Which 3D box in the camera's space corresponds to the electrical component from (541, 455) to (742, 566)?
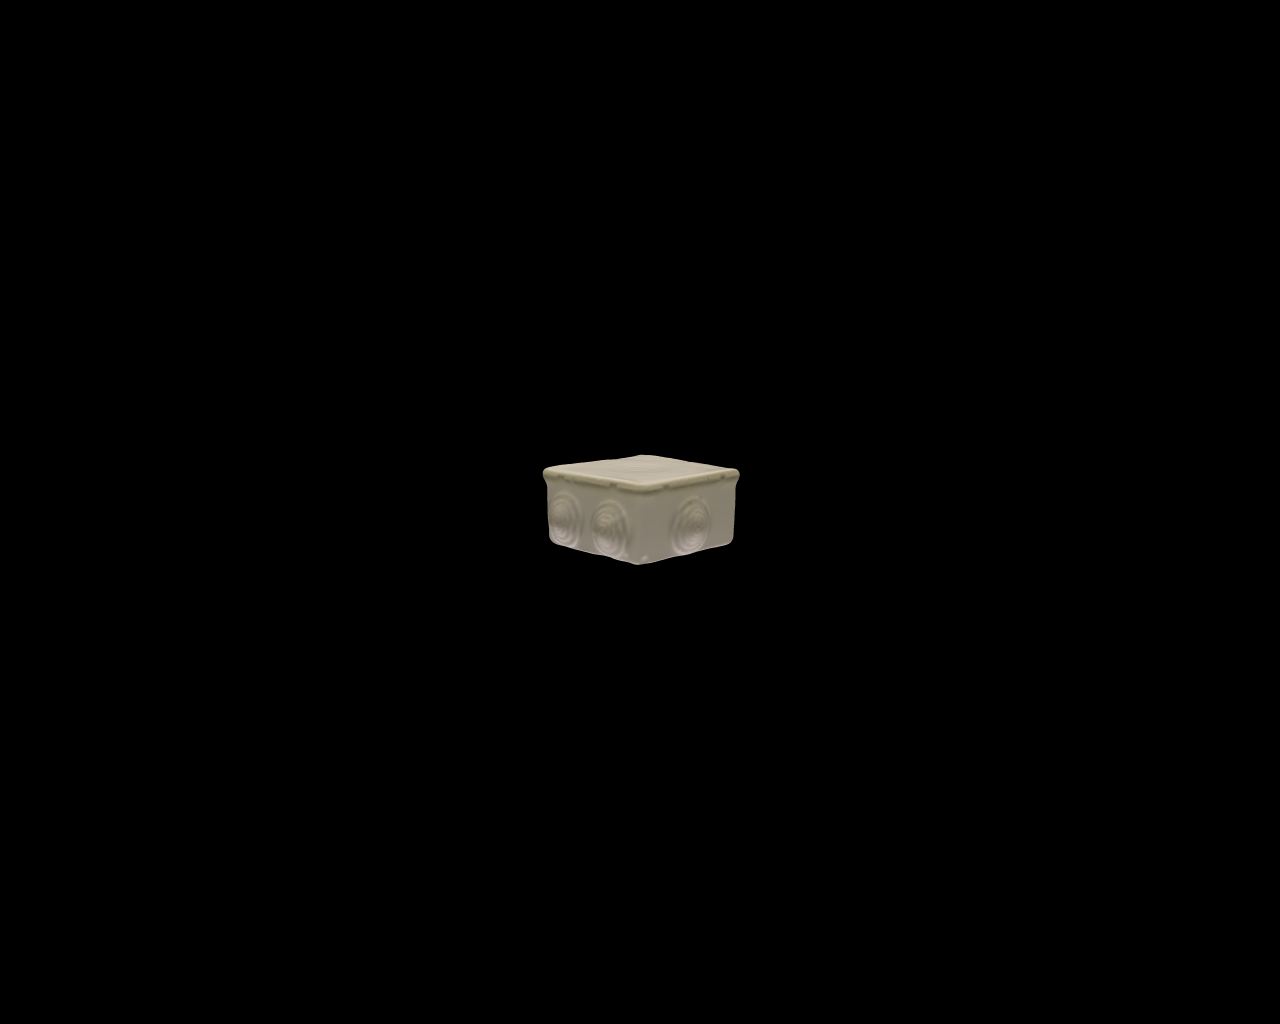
[{"bbox_3d":[0.001,-0.003,0.650,0.100,0.048,0.100,-10,15,-42],"label":"electrical component"}]
